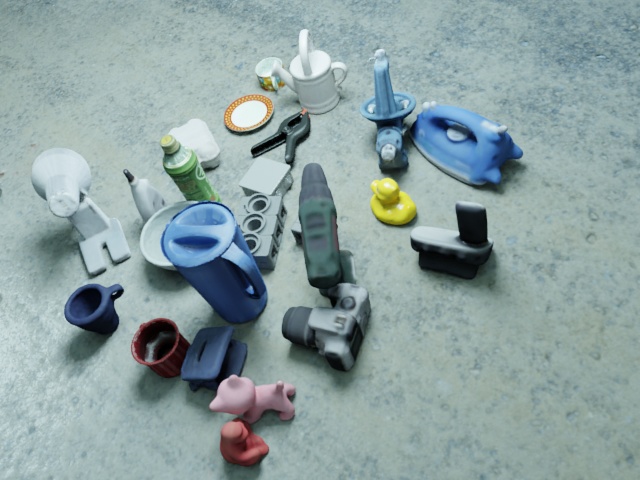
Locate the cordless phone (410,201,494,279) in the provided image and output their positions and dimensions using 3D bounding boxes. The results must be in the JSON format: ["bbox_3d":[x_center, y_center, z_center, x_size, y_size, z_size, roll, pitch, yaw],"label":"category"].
[{"bbox_3d":[0.231,-0.021,1.016,0.147,0.185,0.094,9,59,20],"label":"cordless phone"}]

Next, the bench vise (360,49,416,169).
[{"bbox_3d":[0.150,-0.269,1.189,0.121,0.220,0.207,-19,53,1],"label":"bench vise"}]

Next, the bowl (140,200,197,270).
[{"bbox_3d":[-0.286,0.002,1.204,0.167,0.075,0.167,-7,54,10],"label":"bowl"}]

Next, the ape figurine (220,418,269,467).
[{"bbox_3d":[-0.132,0.323,0.928,0.076,0.092,0.077,-16,53,4],"label":"ape figurine"}]

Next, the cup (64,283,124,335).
[{"bbox_3d":[-0.428,0.138,1.133,0.118,0.095,0.091,-32,54,-9],"label":"cup"}]

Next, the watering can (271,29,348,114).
[{"bbox_3d":[-0.027,-0.397,1.342,0.173,0.194,0.100,-20,53,1],"label":"watering can"}]

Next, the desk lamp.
[{"bbox_3d":[-0.516,-0.069,1.227,0.118,0.214,0.202,-30,54,-7],"label":"desk lamp"}]

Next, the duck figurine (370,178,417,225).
[{"bbox_3d":[0.143,-0.084,1.145,0.104,0.086,0.077,32,69,31],"label":"duck figurine"}]

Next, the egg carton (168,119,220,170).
[{"bbox_3d":[-0.302,-0.223,1.370,0.107,0.069,0.150,-29,54,-6],"label":"egg carton"}]

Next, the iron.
[{"bbox_3d":[0.279,-0.221,1.171,0.257,0.142,0.119,32,69,31],"label":"iron"}]

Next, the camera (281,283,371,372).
[{"bbox_3d":[0.007,0.141,1.014,0.136,0.101,0.143,9,59,20],"label":"camera"}]

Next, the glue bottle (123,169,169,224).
[{"bbox_3d":[-0.378,-0.095,1.235,0.037,0.173,0.078,-5,55,12],"label":"glue bottle"}]

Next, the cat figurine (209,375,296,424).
[{"bbox_3d":[-0.113,0.258,0.953,0.127,0.118,0.067,-12,54,7],"label":"cat figurine"}]

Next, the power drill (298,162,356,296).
[{"bbox_3d":[0.010,0.004,1.042,0.075,0.209,0.229,-11,54,7],"label":"power drill"}]

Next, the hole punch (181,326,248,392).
[{"bbox_3d":[-0.197,0.211,1.024,0.101,0.091,0.109,4,57,18],"label":"hole punch"}]
